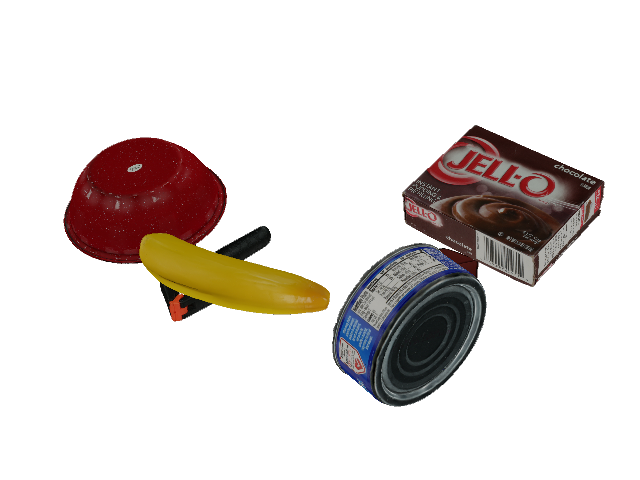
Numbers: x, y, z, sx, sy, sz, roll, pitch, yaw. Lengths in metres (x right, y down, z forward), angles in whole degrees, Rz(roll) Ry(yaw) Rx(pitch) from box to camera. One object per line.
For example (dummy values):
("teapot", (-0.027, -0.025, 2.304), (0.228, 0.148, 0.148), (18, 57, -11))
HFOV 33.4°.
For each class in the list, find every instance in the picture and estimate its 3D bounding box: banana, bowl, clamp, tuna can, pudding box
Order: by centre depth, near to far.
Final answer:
("tuna can", (0.049, 0.047, 0.576), (0.085, 0.086, 0.034), (0, 29, -45))
("pudding box", (0.129, -0.027, 0.758), (0.114, 0.039, 0.090), (30, 58, 29))
("banana", (-0.082, 0.022, 0.824), (0.069, 0.037, 0.198), (-18, 27, -41))
("bowl", (-0.174, -0.051, 1.030), (0.162, 0.055, 0.162), (-4, 42, 4))
("clamp", (-0.127, 0.029, 1.241), (0.120, 0.039, 0.171), (-2, 40, 12))

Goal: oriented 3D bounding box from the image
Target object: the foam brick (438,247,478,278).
("foam brick", (0.118, 0.052, 1.049), (0.051, 0.078, 0.053), (-11, 19, -33))
